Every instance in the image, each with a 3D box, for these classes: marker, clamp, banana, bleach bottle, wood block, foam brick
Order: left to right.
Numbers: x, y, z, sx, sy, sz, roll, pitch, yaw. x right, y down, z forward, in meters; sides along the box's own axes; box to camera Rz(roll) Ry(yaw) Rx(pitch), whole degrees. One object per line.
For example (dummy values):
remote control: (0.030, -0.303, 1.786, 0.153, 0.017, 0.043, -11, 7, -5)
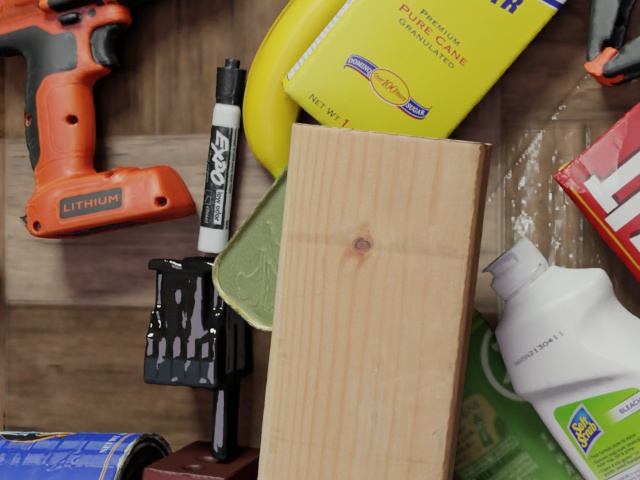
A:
foam brick: (-0.069, 0.156, 0.644, 0.053, 0.078, 0.051, 5, 93, 16)
marker: (-0.061, -0.052, 0.667, 0.020, 0.020, 0.121, 8, 96, 16)
banana: (0.006, -0.121, 0.644, 0.069, 0.037, 0.198, 29, 102, -15)
wood block: (0.028, 0.051, 0.526, 0.091, 0.090, 0.206, 7, 96, 10)
bleach bottle: (0.178, 0.099, 0.532, 0.251, 0.068, 0.103, 51, 124, 5)
clamp: (0.212, -0.152, 0.574, 0.120, 0.039, 0.171, 36, 103, 37)

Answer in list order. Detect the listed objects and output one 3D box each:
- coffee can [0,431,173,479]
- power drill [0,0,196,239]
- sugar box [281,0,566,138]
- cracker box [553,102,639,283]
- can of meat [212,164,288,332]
coffee can: (-0.170, 0.170, 0.660, 0.140, 0.102, 0.103, -2, 90, 16)
power drill: (-0.132, -0.101, 0.673, 0.185, 0.057, 0.187, -12, 85, 17)
sugar box: (0.068, -0.126, 0.603, 0.093, 0.048, 0.176, 38, 103, -12)
cracker box: (0.251, -0.040, 0.528, 0.214, 0.072, 0.164, -43, 79, 27)
can of meat: (-0.004, 0.001, 0.620, 0.057, 0.083, 0.102, 40, 101, 12)
